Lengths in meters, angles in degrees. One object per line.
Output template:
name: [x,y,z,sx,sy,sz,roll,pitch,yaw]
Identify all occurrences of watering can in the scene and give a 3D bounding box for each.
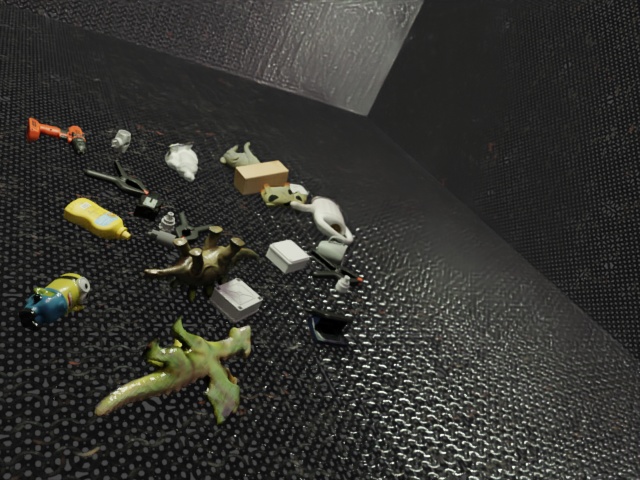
watering can: [0.006,-0.107,2.134,0.344,0.103,0.229,35,21,-27]

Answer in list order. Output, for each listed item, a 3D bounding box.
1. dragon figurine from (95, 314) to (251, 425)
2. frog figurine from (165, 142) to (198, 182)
dragon figurine: [-0.280,0.311,1.158,0.243,0.120,0.418,36,35,1]
frog figurine: [-0.541,-0.298,2.052,0.138,0.122,0.160,-11,80,-65]
